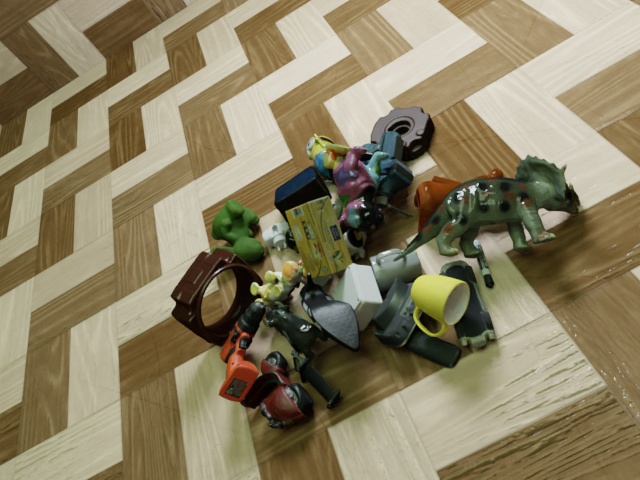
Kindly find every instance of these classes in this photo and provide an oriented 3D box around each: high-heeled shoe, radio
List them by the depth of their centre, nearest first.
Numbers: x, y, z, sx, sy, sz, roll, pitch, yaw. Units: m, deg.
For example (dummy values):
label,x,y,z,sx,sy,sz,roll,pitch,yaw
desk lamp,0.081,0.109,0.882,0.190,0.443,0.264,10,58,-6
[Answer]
label,x,y,z,sx,sy,sz,roll,pitch,yaw
high-heeled shoe,0.020,0.176,1.170,0.086,0.145,0.249,-21,49,-13
radio,-0.049,-0.121,1.409,0.131,0.073,0.230,-34,14,5

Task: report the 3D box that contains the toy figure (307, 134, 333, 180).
label,x,y,z,sx,sy,sz,roll,pitch,yaw
toy figure,0.021,-0.228,1.514,0.082,0.089,0.180,-58,39,21

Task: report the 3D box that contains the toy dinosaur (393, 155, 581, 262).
label,x,y,z,sx,sy,sz,roll,pitch,yaw
toy dinosaur,0.345,-0.065,1.113,0.405,0.131,0.192,-6,74,9

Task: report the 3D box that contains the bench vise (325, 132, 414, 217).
label,x,y,z,sx,sy,sz,roll,pitch,yaw
bench vise,0.135,-0.158,1.376,0.241,0.129,0.223,-22,59,46

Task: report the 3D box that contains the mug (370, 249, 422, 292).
label,x,y,z,sx,sy,sz,roll,pitch,yaw
mug,0.170,0.055,1.200,0.107,0.109,0.081,-16,44,1

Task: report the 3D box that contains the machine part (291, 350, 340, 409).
label,x,y,z,sx,sy,sz,roll,pitch,yaw
machine part,-0.011,0.296,1.139,0.039,0.084,0.139,-31,50,-27

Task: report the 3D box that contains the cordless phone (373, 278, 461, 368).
label,x,y,z,sx,sy,sz,roll,pitch,yaw
cordless phone,0.216,0.171,1.111,0.184,0.088,0.146,22,66,27

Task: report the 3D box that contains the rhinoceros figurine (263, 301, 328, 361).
label,x,y,z,sx,sy,sz,roll,pitch,yaw
rhinoceros figurine,-0.063,0.199,1.208,0.073,0.112,0.190,-54,29,-10

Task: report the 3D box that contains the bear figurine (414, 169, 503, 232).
label,x,y,z,sx,sy,sz,roll,pitch,yaw
bear figurine,0.321,-0.091,1.234,0.196,0.131,0.120,-6,62,1

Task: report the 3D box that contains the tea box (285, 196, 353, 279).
label,x,y,z,sx,sy,sz,roll,pitch,yaw
tea box,-0.003,-0.004,1.218,0.068,0.169,0.098,-21,4,-38

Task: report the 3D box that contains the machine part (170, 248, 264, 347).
label,x,y,z,sx,sy,sz,roll,pitch,yaw
machine part,-0.242,0.138,1.296,0.087,0.201,0.201,15,64,38

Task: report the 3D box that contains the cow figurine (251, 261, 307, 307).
label,x,y,z,sx,sy,sz,roll,pitch,yaw
cow figurine,-0.084,0.104,1.279,0.167,0.098,0.068,-38,66,38

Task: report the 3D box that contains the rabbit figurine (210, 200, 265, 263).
label,x,y,z,sx,sy,sz,roll,pitch,yaw
rabbit figurine,-0.227,-0.002,1.463,0.159,0.121,0.170,-39,61,2

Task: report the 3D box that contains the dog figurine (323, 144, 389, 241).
label,x,y,z,sx,sy,sz,roll,pitch,yaw
dog figurine,0.071,-0.112,1.270,0.192,0.108,0.219,15,94,48

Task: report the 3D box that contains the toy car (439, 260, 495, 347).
label,x,y,z,sx,sy,sz,roll,pitch,yaw
toy car,0.298,0.128,1.100,0.074,0.056,0.202,-17,50,10

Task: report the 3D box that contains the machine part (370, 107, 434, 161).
label,x,y,z,sx,sy,sz,roll,pitch,yaw
machine part,0.223,-0.292,1.469,0.179,0.056,0.179,-16,48,19

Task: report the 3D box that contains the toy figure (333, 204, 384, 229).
label,x,y,z,sx,sy,sz,roll,pitch,yaw
toy figure,0.087,-0.063,1.370,0.155,0.057,0.064,4,90,30

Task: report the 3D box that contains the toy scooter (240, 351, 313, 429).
label,x,y,z,sx,sy,sz,roll,pitch,yaw
toy scooter,-0.103,0.336,1.152,0.135,0.075,0.184,-41,43,-3

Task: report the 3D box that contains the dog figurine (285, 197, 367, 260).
label,x,y,z,sx,sy,sz,roll,pitch,yaw
dog figurine,0.011,0.007,1.352,0.190,0.121,0.172,-39,75,45
